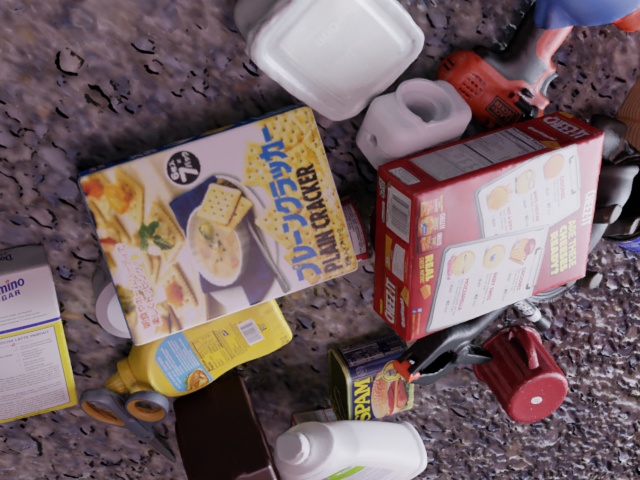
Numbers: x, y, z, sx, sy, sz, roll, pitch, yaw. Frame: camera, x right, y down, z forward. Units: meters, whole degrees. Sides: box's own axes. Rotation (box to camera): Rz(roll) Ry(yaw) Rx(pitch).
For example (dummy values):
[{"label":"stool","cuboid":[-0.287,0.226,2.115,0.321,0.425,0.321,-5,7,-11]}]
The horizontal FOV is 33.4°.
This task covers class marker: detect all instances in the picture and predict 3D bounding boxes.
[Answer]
[{"label":"marker","cuboid":[0.235,0.075,1.244,0.020,0.020,0.121,-43,129,11]}]

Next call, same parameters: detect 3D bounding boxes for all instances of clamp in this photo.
[{"label":"clamp","cuboid":[0.149,0.122,1.187,0.171,0.039,0.120,-26,136,-27]}]

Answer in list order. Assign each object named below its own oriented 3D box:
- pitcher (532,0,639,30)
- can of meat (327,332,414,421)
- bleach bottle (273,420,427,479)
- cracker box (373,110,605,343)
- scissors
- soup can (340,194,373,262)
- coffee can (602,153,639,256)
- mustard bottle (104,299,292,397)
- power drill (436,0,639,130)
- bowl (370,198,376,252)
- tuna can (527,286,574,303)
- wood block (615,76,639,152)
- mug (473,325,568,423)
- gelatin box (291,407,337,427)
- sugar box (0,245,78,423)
[{"label":"pitcher","cuboid":[0.187,-0.294,0.848,0.145,0.149,0.242,-14,150,35]},{"label":"can of meat","cuboid":[0.058,0.159,1.206,0.083,0.057,0.102,-15,129,-16]},{"label":"bleach bottle","cuboid":[0.026,0.226,1.132,0.103,0.068,0.250,-31,155,14]},{"label":"cracker box","cuboid":[0.155,-0.016,0.998,0.213,0.072,0.164,-18,127,-24]},{"label":"scissors","cuboid":[-0.171,0.196,1.117,0.096,0.016,0.201,-13,146,24]},{"label":"soup can","cuboid":[-0.007,0.001,1.052,0.102,0.068,0.068,-18,130,-10]},{"label":"coffee can","cuboid":[0.382,-0.024,1.179,0.140,0.103,0.103,22,114,-34]},{"label":"mustard bottle","cuboid":[-0.130,0.107,1.083,0.191,0.058,0.096,-28,130,-2]},{"label":"power drill","cuboid":[0.230,-0.169,1.025,0.184,0.057,0.188,32,107,-30]},{"label":"bowl","cuboid":[0.116,-0.042,1.081,0.162,0.055,0.162,-12,129,-15]},{"label":"tuna can","cuboid":[0.256,0.027,1.208,0.086,0.034,0.086,-12,128,-15]},{"label":"wood block","cuboid":[0.429,-0.115,1.140,0.205,0.091,0.090,11,119,-30]},{"label":"mug","cuboid":[0.240,0.153,1.264,0.093,0.081,0.117,-15,129,-13]},{"label":"gelatin box","cuboid":[0.009,0.233,1.257,0.089,0.030,0.073,-6,127,-19]},{"label":"sugar box","cuboid":[-0.290,0.091,1.012,0.093,0.048,0.176,-12,125,-16]}]
